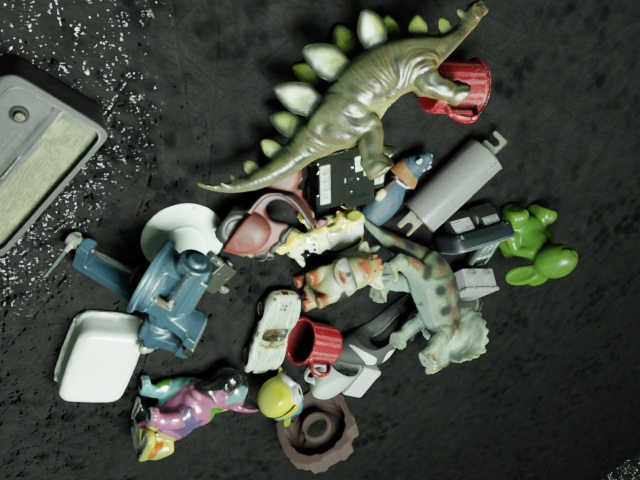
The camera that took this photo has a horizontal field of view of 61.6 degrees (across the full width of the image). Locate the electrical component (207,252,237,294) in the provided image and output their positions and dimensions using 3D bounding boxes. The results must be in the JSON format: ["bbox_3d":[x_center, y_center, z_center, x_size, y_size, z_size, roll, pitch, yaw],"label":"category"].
[{"bbox_3d":[-0.174,0.058,0.909,0.063,0.021,0.094,-42,142,0],"label":"electrical component"}]

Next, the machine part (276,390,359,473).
[{"bbox_3d":[-0.005,0.407,1.155,0.179,0.179,0.056,-26,132,-7],"label":"machine part"}]

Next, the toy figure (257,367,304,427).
[{"bbox_3d":[-0.077,0.325,1.082,0.089,0.082,0.180,-49,165,-22],"label":"toy figure"}]

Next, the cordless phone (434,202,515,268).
[{"bbox_3d":[0.296,0.021,1.093,0.147,0.089,0.184,-16,148,-15],"label":"cordless phone"}]

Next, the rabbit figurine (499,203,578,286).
[{"bbox_3d":[0.434,0.023,1.090,0.121,0.170,0.159,6,120,-29],"label":"rabbit figurine"}]

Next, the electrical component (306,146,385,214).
[{"bbox_3d":[0.044,-0.112,0.877,0.134,0.058,0.114,-13,129,-18],"label":"electrical component"}]

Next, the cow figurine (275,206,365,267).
[{"bbox_3d":[-0.004,-0.004,0.928,0.167,0.068,0.098,-20,140,-10],"label":"cow figurine"}]

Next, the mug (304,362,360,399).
[{"bbox_3d":[0.014,0.289,1.138,0.109,0.081,0.107,8,127,-35],"label":"mug"}]

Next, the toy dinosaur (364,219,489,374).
[{"bbox_3d":[0.208,0.100,1.037,0.192,0.131,0.404,-29,107,-33],"label":"toy dinosaur"}]

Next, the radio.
[{"bbox_3d":[-0.386,-0.100,0.663,0.229,0.073,0.131,-45,130,9],"label":"radio"}]

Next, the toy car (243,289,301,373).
[{"bbox_3d":[-0.093,0.179,1.019,0.073,0.056,0.201,3,121,-28],"label":"toy car"}]

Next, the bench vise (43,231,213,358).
[{"bbox_3d":[-0.274,0.071,0.810,0.240,0.129,0.223,31,134,-10],"label":"bench vise"}]

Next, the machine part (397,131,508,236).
[{"bbox_3d":[0.240,-0.097,0.970,0.243,0.079,0.079,-43,130,8],"label":"machine part"}]

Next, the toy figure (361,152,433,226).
[{"bbox_3d":[0.133,-0.095,0.932,0.058,0.064,0.154,38,99,-1],"label":"toy figure"}]

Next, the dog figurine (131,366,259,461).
[{"bbox_3d":[-0.233,0.322,1.024,0.219,0.109,0.191,3,121,-31],"label":"dog figurine"}]

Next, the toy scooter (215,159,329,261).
[{"bbox_3d":[-0.068,-0.033,0.845,0.135,0.075,0.184,38,99,-11],"label":"toy scooter"}]

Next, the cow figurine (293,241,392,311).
[{"bbox_3d":[0.039,0.067,0.932,0.127,0.195,0.085,-22,86,-21],"label":"cow figurine"}]

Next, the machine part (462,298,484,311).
[{"bbox_3d":[0.300,0.152,1.207,0.139,0.039,0.084,-9,118,-18],"label":"machine part"}]

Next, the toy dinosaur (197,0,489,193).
[{"bbox_3d":[0.042,-0.187,0.757,0.471,0.105,0.198,-42,99,4],"label":"toy dinosaur"}]

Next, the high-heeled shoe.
[{"bbox_3d":[0.130,0.173,1.112,0.249,0.086,0.145,-9,123,-26],"label":"high-heeled shoe"}]
